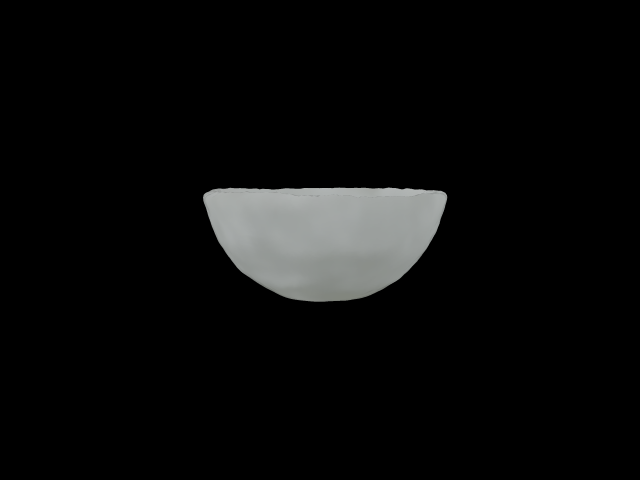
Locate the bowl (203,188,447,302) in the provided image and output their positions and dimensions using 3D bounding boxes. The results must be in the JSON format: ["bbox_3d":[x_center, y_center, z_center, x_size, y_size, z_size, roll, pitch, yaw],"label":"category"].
[{"bbox_3d":[0.004,0.001,0.400,0.167,0.075,0.167,0,7,0],"label":"bowl"}]
